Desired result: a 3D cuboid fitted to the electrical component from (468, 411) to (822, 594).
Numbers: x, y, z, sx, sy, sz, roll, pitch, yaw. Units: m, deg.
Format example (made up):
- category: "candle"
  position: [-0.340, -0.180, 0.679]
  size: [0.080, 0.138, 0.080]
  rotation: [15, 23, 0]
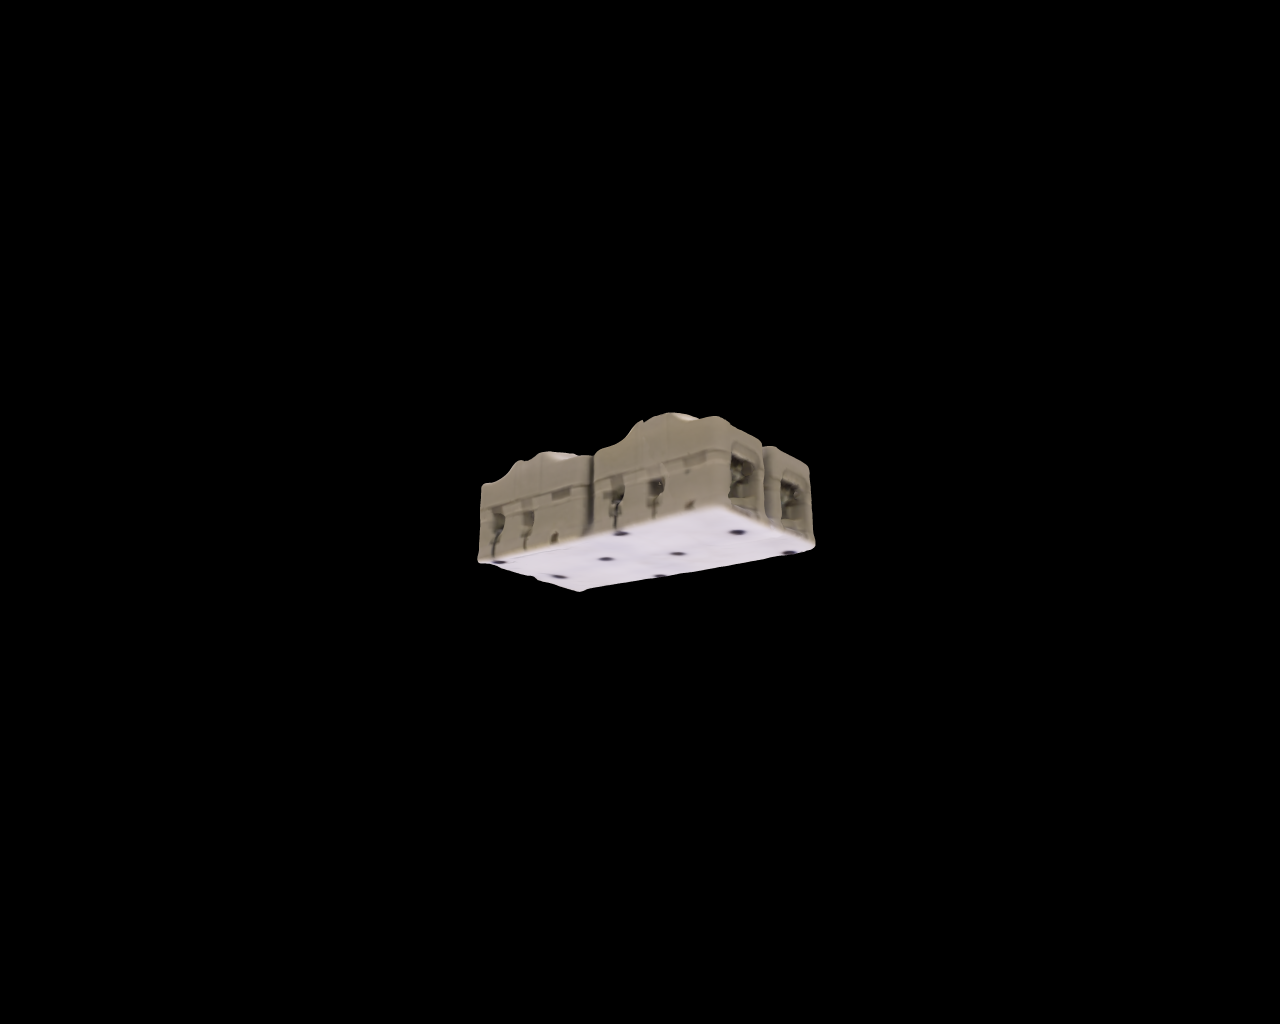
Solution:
- category: "electrical component"
  position: [0.001, -0.003, 0.650]
  size: [0.186, 0.060, 0.105]
  rotation: [-13, -22, 36]
